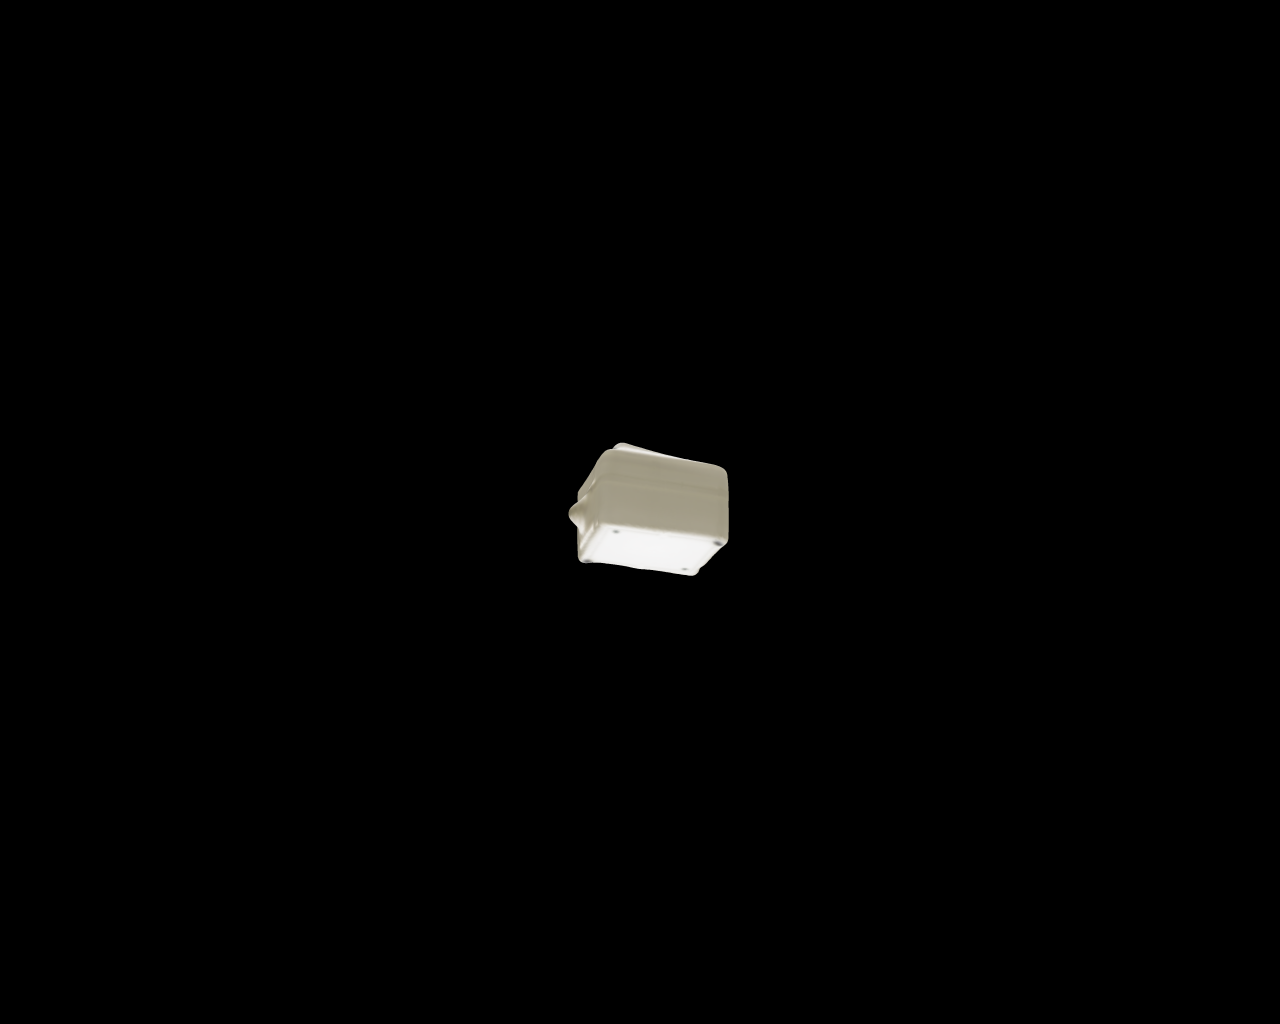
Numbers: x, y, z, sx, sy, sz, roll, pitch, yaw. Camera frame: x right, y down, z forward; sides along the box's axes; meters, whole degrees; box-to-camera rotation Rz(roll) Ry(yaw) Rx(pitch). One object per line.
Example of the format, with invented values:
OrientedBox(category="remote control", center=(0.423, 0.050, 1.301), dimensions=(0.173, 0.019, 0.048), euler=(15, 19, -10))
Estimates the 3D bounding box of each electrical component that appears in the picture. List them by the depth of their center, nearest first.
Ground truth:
OrientedBox(category="electrical component", center=(0.001, -0.003, 0.650), dimensions=(0.096, 0.061, 0.061), euler=(8, -28, -16))
